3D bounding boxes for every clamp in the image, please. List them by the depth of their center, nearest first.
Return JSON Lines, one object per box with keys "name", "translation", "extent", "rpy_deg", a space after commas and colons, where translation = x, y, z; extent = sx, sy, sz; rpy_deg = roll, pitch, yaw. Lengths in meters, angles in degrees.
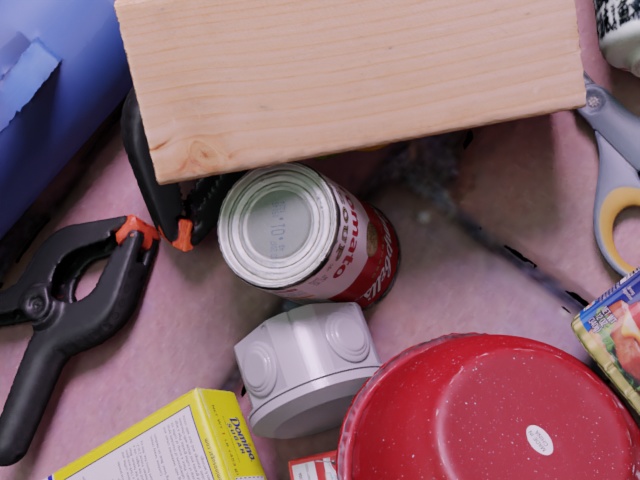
{"name": "clamp", "translation": [-0.051, -0.097, 0.616], "extent": [0.036, 0.164, 0.210], "rpy_deg": [33, 117, 60]}
{"name": "clamp", "translation": [-0.165, 0.055, 0.659], "extent": [0.171, 0.039, 0.120], "rpy_deg": [-35, 71, 13]}

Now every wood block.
{"name": "wood block", "translation": [0.016, -0.097, 0.530], "extent": [0.206, 0.090, 0.091], "rpy_deg": [-10, 106, 5]}

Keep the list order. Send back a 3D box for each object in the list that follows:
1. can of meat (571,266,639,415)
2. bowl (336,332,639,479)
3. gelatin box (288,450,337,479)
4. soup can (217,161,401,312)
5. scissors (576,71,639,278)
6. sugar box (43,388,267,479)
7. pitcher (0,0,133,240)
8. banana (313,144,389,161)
{"name": "can of meat", "translation": [0.182, 0.051, 0.505], "extent": [0.084, 0.057, 0.102], "rpy_deg": [-41, 82, 15]}
{"name": "bowl", "translation": [0.091, 0.103, 0.494], "extent": [0.162, 0.055, 0.162], "rpy_deg": [5, 57, -8]}
{"name": "gelatin box", "translation": [0.032, 0.145, 0.570], "extent": [0.089, 0.030, 0.073], "rpy_deg": [-17, 76, 18]}
{"name": "soup can", "translation": [-0.004, 0.001, 0.571], "extent": [0.069, 0.102, 0.068], "rpy_deg": [-4, 78, 21]}
{"name": "scissors", "translation": [0.141, -0.053, 0.569], "extent": [0.202, 0.016, 0.096], "rpy_deg": [37, 95, 23]}
{"name": "sugar box", "translation": [-0.111, 0.165, 0.606], "extent": [0.176, 0.048, 0.093], "rpy_deg": [-33, 65, 22]}
{"name": "pitcher", "translation": [-0.194, -0.089, 0.644], "extent": [0.243, 0.144, 0.149], "rpy_deg": [-45, 65, 6]}
{"name": "banana", "translation": [0.054, -0.132, 0.606], "extent": [0.070, 0.037, 0.198], "rpy_deg": [20, 88, 21]}
